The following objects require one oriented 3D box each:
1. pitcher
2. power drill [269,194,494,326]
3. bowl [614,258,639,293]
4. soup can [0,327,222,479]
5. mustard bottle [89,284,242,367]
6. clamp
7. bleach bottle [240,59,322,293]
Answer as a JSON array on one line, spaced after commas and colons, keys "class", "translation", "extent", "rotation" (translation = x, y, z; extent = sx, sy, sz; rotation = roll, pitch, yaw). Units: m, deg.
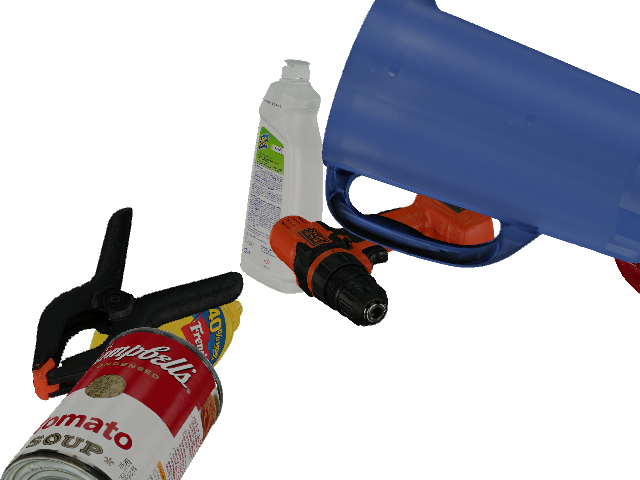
[{"class": "pitcher", "translation": [0.127, -0.064, 0.745], "extent": [0.243, 0.149, 0.144], "rotation": [22, 47, 8]}, {"class": "power drill", "translation": [0.066, 0.009, 1.000], "extent": [0.187, 0.057, 0.185], "rotation": [-14, 30, -23]}, {"class": "bowl", "translation": [0.388, 0.028, 1.157], "extent": [0.162, 0.055, 0.162], "rotation": [0, 26, 0]}, {"class": "soup can", "translation": [-0.096, 0.096, 0.504], "extent": [0.069, 0.068, 0.102], "rotation": [0, 27, 20]}, {"class": "mustard bottle", "translation": [-0.135, 0.094, 1.008], "extent": [0.058, 0.096, 0.191], "rotation": [10, 21, 29]}, {"class": "clamp", "translation": [-0.154, 0.044, 0.782], "extent": [0.120, 0.039, 0.171], "rotation": [33, 50, 26]}, {"class": "bleach bottle", "translation": [-0.034, -0.074, 1.199], "extent": [0.067, 0.251, 0.103], "rotation": [-9, 24, -40]}]
